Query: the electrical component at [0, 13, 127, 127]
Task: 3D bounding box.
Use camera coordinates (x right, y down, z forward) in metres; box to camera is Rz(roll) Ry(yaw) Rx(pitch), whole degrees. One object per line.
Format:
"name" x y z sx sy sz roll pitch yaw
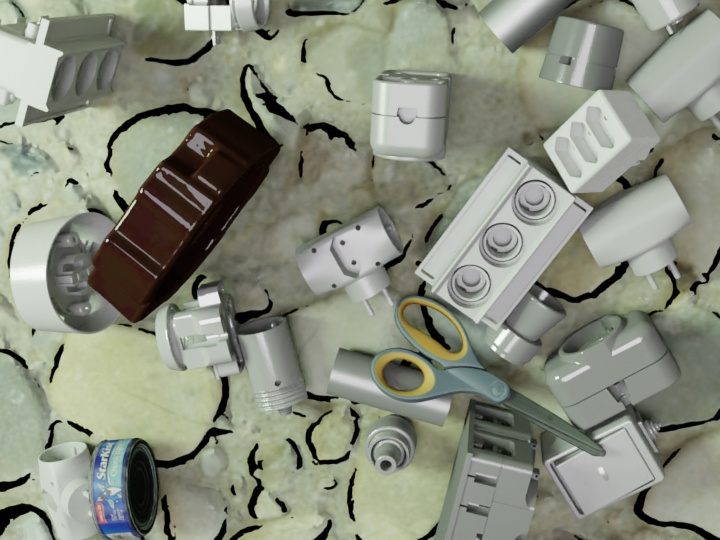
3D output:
"electrical component" -0.233 -0.158 0.814 0.063 0.121 0.078 22 107 3

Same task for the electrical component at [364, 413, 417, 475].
"electrical component" 0.025 0.150 0.899 0.043 0.062 0.043 2 106 7

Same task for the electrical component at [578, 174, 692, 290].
"electrical component" 0.221 -0.022 0.834 0.077 0.044 0.079 -29 100 14

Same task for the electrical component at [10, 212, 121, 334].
"electrical component" -0.236 0.004 0.875 0.064 0.099 0.099 -3 105 15

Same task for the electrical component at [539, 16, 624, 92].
"electrical component" 0.166 -0.160 0.798 0.055 0.055 0.047 14 103 3

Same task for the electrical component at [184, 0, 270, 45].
"electrical component" -0.102 -0.206 0.824 0.055 0.048 0.066 4 106 14

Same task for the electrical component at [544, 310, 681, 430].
"electrical component" 0.198 0.076 0.860 0.095 0.053 0.059 -31 100 14

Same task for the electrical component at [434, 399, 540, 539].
"electrical component" 0.098 0.217 0.886 0.060 0.105 0.186 13 107 3

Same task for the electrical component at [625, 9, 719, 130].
"electrical component" 0.253 -0.138 0.798 0.077 0.044 0.079 -42 97 16

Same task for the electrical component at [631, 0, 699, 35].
"electrical component" 0.214 -0.211 0.784 0.040 0.040 0.078 -31 100 14

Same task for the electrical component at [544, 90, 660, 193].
"electrical component" 0.192 -0.096 0.806 0.065 0.077 0.047 -46 61 41

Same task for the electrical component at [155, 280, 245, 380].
"electrical component" -0.134 0.053 0.895 0.057 0.058 0.078 -11 105 7

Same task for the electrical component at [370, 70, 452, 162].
"electrical component" 0.039 -0.115 0.805 0.054 0.095 0.059 4 106 6

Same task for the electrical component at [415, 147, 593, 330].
"electrical component" 0.111 -0.026 0.837 0.079 0.063 0.121 35 107 -3

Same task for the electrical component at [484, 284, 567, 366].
"electrical component" 0.132 0.043 0.864 0.045 0.045 0.055 34 107 -3

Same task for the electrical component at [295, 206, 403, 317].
"electrical component" 0.000 0.000 0.870 0.077 0.043 0.079 -27 101 14

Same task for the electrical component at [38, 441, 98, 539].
"electrical component" -0.246 0.199 0.943 0.043 0.079 0.077 -19 107 -32

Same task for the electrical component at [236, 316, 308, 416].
"electrical component" -0.072 0.084 0.902 0.043 0.043 0.081 -12 104 10

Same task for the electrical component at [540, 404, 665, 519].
"electrical component" 0.203 0.151 0.877 0.096 0.061 0.061 -29 100 14
